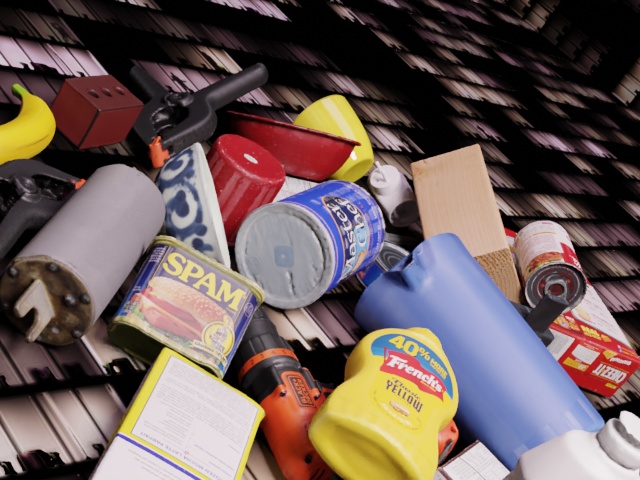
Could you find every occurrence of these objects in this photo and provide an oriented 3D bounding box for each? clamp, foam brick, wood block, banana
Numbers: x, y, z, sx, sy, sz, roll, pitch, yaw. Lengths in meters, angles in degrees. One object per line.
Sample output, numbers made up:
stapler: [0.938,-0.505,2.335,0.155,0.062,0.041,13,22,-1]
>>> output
clamp: [-0.250,-0.027,0.882,0.171,0.039,0.120,0,54,-55]
foam brick: [-0.227,-0.130,1.081,0.053,0.051,0.078,41,25,12]
clamp: [-0.142,-0.144,1.162,0.164,0.036,0.210,-4,34,4]
wood block: [0.170,-0.011,1.255,0.206,0.091,0.090,-94,164,-52]
banana: [-0.287,-0.094,0.965,0.069,0.037,0.197,16,23,3]

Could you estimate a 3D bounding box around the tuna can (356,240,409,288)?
tuna can: [0.082,0.038,1.185,0.086,0.034,0.086,28,25,-15]

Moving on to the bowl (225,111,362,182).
bowl: [-0.036,-0.104,1.225,0.162,0.055,0.162,14,3,-1]

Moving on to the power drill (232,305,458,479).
power drill: [0.015,0.131,0.907,0.187,0.057,0.184,11,37,-36]

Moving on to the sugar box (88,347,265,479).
sugar box: [-0.101,0.154,0.732,0.093,0.048,0.176,32,28,-6]

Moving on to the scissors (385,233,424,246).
scissors: [0.053,-0.016,1.269,0.096,0.016,0.201,44,26,20]

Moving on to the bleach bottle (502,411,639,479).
bleach bottle: [0.127,0.206,0.672,0.102,0.251,0.068,25,26,-20]

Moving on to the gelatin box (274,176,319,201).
gelatin box: [-0.036,-0.041,1.172,0.089,0.030,0.073,13,31,-19]

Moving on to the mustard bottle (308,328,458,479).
mustard bottle: [0.062,0.122,0.848,0.096,0.058,0.191,35,29,2]

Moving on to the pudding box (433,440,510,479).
pudding box: [0.148,0.232,0.912,0.113,0.039,0.089,46,25,18]

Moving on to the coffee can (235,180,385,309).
coffee can: [-0.007,0.001,1.057,0.103,0.103,0.140,40,25,11]

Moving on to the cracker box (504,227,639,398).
cracker box: [0.273,0.081,1.305,0.164,0.072,0.214,21,27,-28]

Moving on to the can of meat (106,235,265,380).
can of meat: [-0.107,0.059,0.844,0.102,0.058,0.084,30,57,-8]

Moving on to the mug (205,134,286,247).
mug: [-0.090,-0.059,1.087,0.093,0.082,0.117,20,28,-29]

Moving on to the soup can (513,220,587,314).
soup can: [0.259,0.029,1.210,0.068,0.069,0.102,28,26,-14]

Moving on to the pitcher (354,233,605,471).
pitcher: [0.156,0.123,1.033,0.148,0.145,0.243,-14,55,-44]
